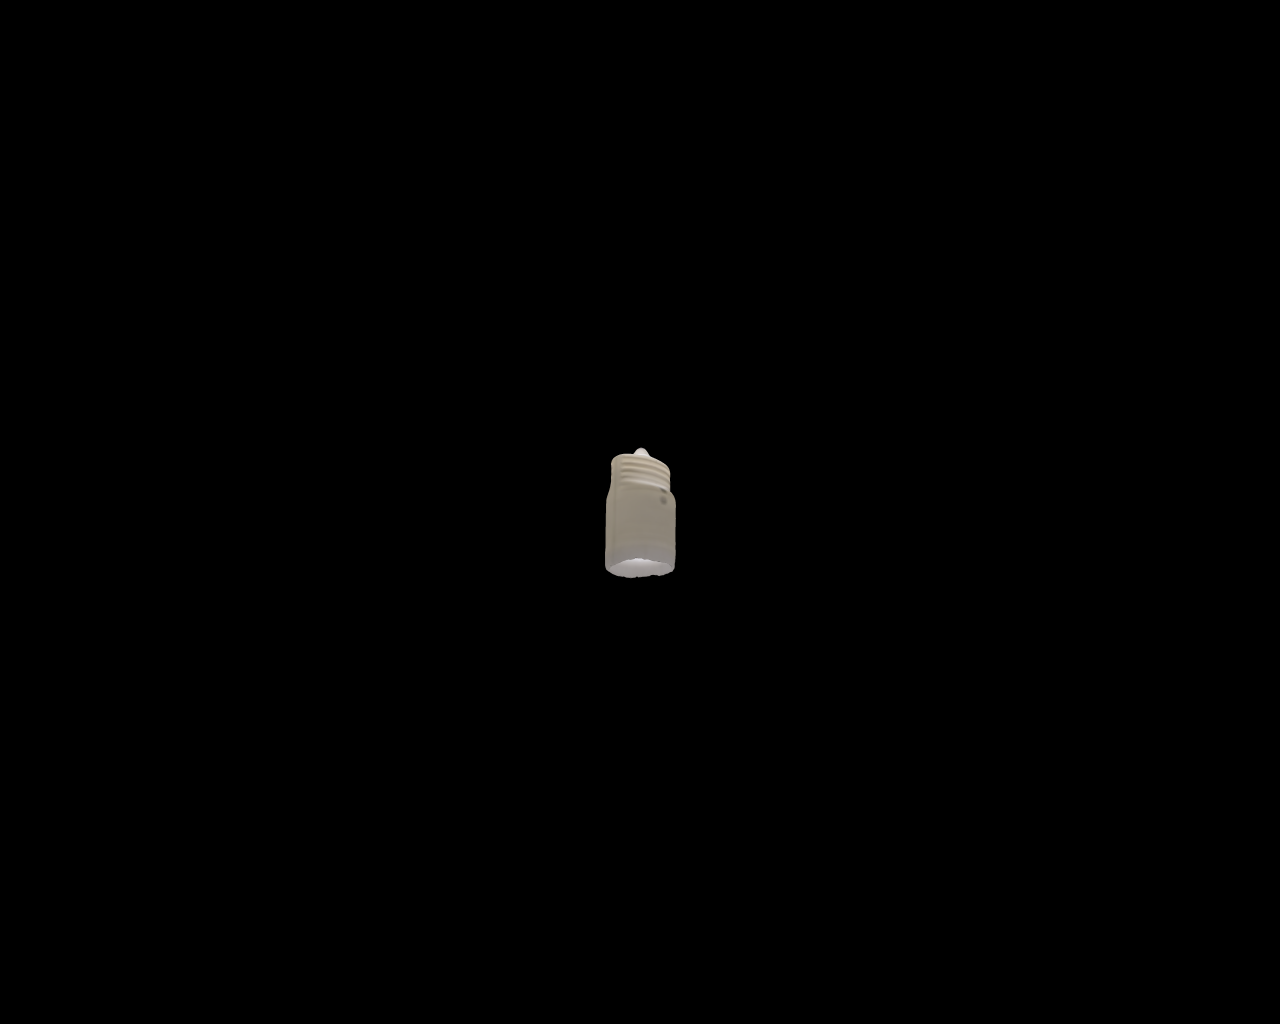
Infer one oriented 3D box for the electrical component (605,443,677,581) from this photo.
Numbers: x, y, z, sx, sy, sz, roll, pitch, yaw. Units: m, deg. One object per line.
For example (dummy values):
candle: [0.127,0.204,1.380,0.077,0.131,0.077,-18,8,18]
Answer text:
electrical component: [0.001,-0.003,0.650,0.043,0.081,0.043,0,-19,0]
